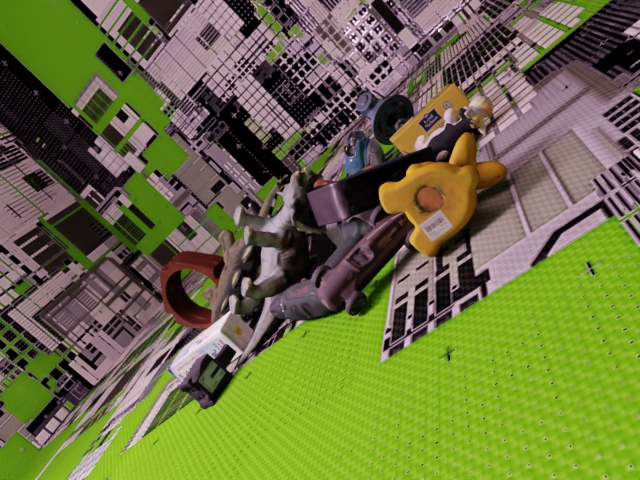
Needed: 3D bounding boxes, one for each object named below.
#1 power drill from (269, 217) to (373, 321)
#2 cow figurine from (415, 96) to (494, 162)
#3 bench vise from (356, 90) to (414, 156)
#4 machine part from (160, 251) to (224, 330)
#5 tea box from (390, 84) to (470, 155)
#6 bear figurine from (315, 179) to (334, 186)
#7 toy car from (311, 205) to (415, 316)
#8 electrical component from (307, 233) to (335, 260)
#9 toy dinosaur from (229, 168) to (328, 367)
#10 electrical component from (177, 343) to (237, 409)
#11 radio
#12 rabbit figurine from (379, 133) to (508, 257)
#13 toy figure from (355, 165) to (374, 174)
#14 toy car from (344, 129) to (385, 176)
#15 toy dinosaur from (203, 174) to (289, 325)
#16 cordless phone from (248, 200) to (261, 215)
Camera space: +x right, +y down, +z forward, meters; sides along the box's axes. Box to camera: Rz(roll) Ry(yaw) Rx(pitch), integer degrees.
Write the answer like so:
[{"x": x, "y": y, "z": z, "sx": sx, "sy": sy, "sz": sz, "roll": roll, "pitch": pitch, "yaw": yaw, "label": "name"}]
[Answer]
[{"x": 0.008, "y": 0.057, "z": 0.974, "sx": 0.207, "sy": 0.086, "sz": 0.232, "roll": -46, "pitch": 12, "yaw": -23, "label": "power drill"}, {"x": 0.260, "y": -0.204, "z": 1.030, "sx": 0.167, "sy": 0.068, "sz": 0.098, "roll": -42, "pitch": 17, "yaw": 30, "label": "cow figurine"}, {"x": 0.199, "y": -0.262, "z": 1.279, "sx": 0.129, "sy": 0.223, "sz": 0.241, "roll": -50, "pitch": 42, "yaw": 0, "label": "bench vise"}, {"x": -0.324, "y": 0.137, "z": 1.464, "sx": 0.202, "sy": 0.200, "sz": 0.087, "roll": 7, "pitch": 26, "yaw": 14, "label": "machine part"}, {"x": 0.242, "y": -0.234, "z": 1.130, "sx": 0.169, "sy": 0.098, "sz": 0.068, "roll": -44, "pitch": 11, "yaw": 11, "label": "tea box"}, {"x": -0.012, "y": -0.072, "z": 1.358, "sx": 0.196, "sy": 0.120, "sz": 0.131, "roll": -38, "pitch": -41, "yaw": -50, "label": "bear figurine"}, {"x": 0.074, "y": 0.024, "z": 0.820, "sx": 0.202, "sy": 0.053, "sz": 0.089, "roll": -46, "pitch": 55, "yaw": -8, "label": "toy car"}, {"x": -0.001, "y": -0.003, "z": 1.184, "sx": 0.045, "sy": 0.102, "sz": 0.078, "roll": -39, "pitch": 34, "yaw": 55, "label": "electrical component"}, {"x": -0.077, "y": 0.050, "z": 1.090, "sx": 0.131, "sy": 0.192, "sz": 0.404, "roll": -152, "pitch": 67, "yaw": -64, "label": "toy dinosaur"}, {"x": -0.214, "y": 0.258, "z": 1.049, "sx": 0.048, "sy": 0.074, "sz": 0.119, "roll": -34, "pitch": 20, "yaw": 41, "label": "electrical component"}, {"x": 0.103, "y": -0.098, "z": 0.993, "sx": 0.230, "sy": 0.073, "sz": 0.131, "roll": -24, "pitch": 6, "yaw": -21, "label": "radio"}, {"x": 0.177, "y": -0.076, "z": 0.775, "sx": 0.162, "sy": 0.122, "sz": 0.173, "roll": -48, "pitch": -9, "yaw": 18, "label": "rabbit figurine"}, {"x": 0.123, "y": -0.126, "z": 1.108, "sx": 0.154, "sy": 0.064, "sz": 0.058, "roll": -11, "pitch": 7, "yaw": -23, "label": "toy figure"}, {"x": 0.122, "y": -0.212, "z": 1.428, "sx": 0.103, "sy": 0.161, "sz": 0.109, "roll": 5, "pitch": 38, "yaw": 12, "label": "toy car"}, {"x": -0.172, "y": 0.056, "z": 1.234, "sx": 0.199, "sy": 0.105, "sz": 0.470, "roll": 42, "pitch": 117, "yaw": 60, "label": "toy dinosaur"}, {"x": -0.147, "y": -0.037, "z": 1.573, "sx": 0.089, "sy": 0.184, "sz": 0.147, "roll": -38, "pitch": 12, "yaw": 13, "label": "cordless phone"}]
